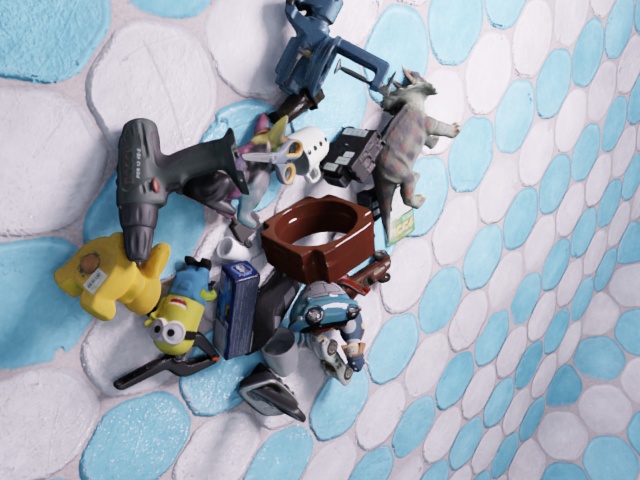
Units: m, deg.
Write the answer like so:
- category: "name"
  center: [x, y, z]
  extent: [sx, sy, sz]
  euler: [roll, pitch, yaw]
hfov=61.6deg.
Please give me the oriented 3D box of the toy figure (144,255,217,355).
- category: "toy figure"
  center: [-0.247, 0.122, 0.990]
  extent: [0.089, 0.082, 0.180]
  euler: [46, 53, -45]

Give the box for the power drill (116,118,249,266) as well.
- category: "power drill"
  center: [-0.220, -0.088, 0.857]
  extent: [0.207, 0.086, 0.232]
  euler: [-13, 79, -1]

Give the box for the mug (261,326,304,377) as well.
- category: "mug"
  center: [-0.082, 0.254, 1.228]
  extent: [0.109, 0.081, 0.107]
  euler: [-40, 142, -33]

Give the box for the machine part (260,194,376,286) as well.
- category: "machine part"
  center: [-0.002, -0.003, 1.101]
  extent: [0.201, 0.201, 0.087]
  euler: [-34, 129, -29]

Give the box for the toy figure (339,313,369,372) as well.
- category: "toy figure"
  center: [0.078, 0.239, 1.297]
  extent: [0.057, 0.064, 0.154]
  euler: [16, 58, -37]

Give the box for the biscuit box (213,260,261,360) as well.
- category: "biscuit box"
  center: [-0.169, 0.142, 1.081]
  extent: [0.063, 0.059, 0.202]
  euler: [-12, 126, -38]

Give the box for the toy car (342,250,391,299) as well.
- category: "toy car"
  center: [0.116, 0.098, 1.361]
  extent: [0.202, 0.053, 0.089]
  euler: [-28, 121, -30]

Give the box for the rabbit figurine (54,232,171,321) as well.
- category: "rabbit figurine"
  center: [-0.330, 0.061, 0.908]
  extent: [0.162, 0.122, 0.173]
  euler: [-61, 150, -18]

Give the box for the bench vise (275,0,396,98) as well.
- category: "bench vise"
  center: [0.034, -0.349, 0.995]
  extent: [0.241, 0.129, 0.223]
  euler: [28, 86, -1]

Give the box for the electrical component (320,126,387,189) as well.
- category: "electrical component"
  center: [0.062, -0.176, 1.153]
  extent: [0.134, 0.115, 0.058]
  euler: [-55, 130, -11]

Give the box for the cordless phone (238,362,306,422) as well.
- category: "cordless phone"
  center: [-0.081, 0.364, 1.192]
  extent: [0.089, 0.184, 0.146]
  euler: [-51, 133, -21]

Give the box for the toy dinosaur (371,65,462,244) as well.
- category: "toy dinosaur"
  center: [0.183, -0.205, 1.226]
  extent: [0.192, 0.131, 0.404]
  euler: [25, 88, -21]

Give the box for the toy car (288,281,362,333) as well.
- category: "toy car"
  center: [0.004, 0.140, 1.170]
  extent: [0.162, 0.109, 0.103]
  euler: [-9, 72, -18]

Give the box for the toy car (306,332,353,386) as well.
- category: "toy car"
  center: [0.025, 0.292, 1.337]
  extent: [0.056, 0.074, 0.201]
  euler: [-47, 132, -19]

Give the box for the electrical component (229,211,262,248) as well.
- category: "electrical component"
  center: [-0.148, -0.030, 1.082]
  extent: [0.063, 0.021, 0.093]
  euler: [-41, 130, -24]

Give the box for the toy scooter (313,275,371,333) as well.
- category: "toy scooter"
  center: [0.044, 0.139, 1.261]
  extent: [0.135, 0.075, 0.183]
  euler: [16, 93, -8]

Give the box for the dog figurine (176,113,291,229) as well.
- category: "dog figurine"
  center: [-0.143, -0.146, 0.984]
  extent: [0.191, 0.109, 0.219]
  euler: [29, 82, -43]

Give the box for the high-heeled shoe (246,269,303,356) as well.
- category: "high-heeled shoe"
  center: [-0.096, 0.133, 1.186]
  extent: [0.248, 0.086, 0.145]
  euler: [-61, 170, 20]

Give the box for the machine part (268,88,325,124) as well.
- category: "machine part"
  center: [-0.045, -0.272, 1.068]
  extent: [0.139, 0.039, 0.084]
  euler: [-44, 137, -22]

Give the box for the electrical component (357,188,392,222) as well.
- category: "electrical component"
  center: [0.119, -0.080, 1.291]
  extent: [0.119, 0.048, 0.074]
  euler: [-33, 126, -29]
